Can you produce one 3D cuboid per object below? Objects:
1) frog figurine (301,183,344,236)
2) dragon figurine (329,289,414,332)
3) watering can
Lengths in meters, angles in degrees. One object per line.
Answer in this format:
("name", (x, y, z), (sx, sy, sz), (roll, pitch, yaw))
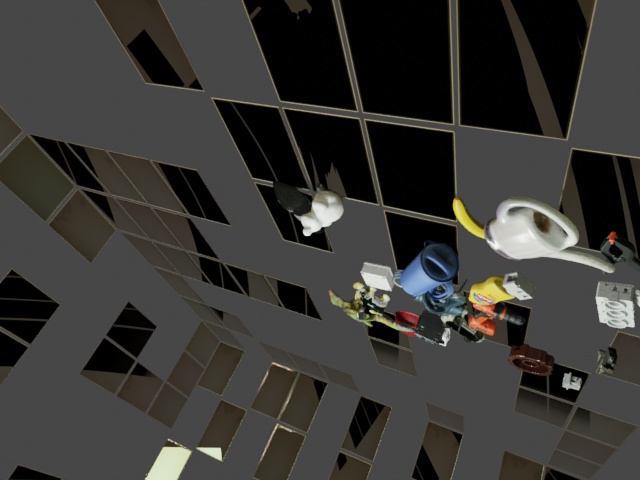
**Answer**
("frog figurine", (0.005, -0.085, 1.679), (0.123, 0.134, 0.162), (19, -119, 13))
("dragon figurine", (0.213, 0.331, 2.305), (0.412, 0.239, 0.124), (30, -107, 10))
("watering can", (0.588, 0.005, 1.365), (0.222, 0.345, 0.106), (-27, -149, 59))
